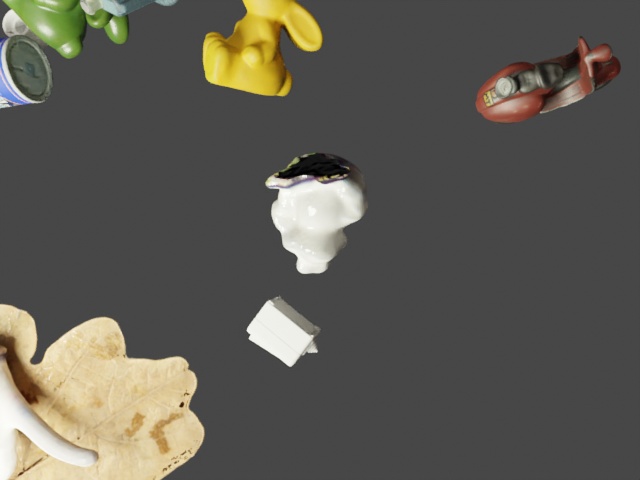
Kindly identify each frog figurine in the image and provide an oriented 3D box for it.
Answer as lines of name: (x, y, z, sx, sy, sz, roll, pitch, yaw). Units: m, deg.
frog figurine: (0.002, -0.036, 0.724, 0.137, 0.125, 0.156, -13, 123, 1)

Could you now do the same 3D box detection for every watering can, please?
watering can: (-0.499, 0.263, 0.777, 0.347, 0.104, 0.225, -12, 85, 9)
